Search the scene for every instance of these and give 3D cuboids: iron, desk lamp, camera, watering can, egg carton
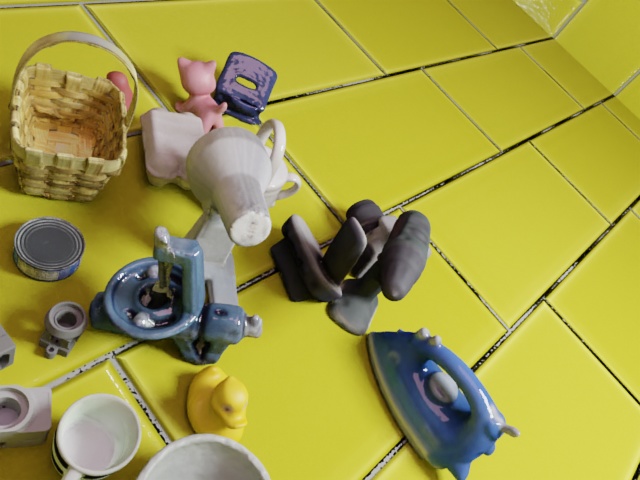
[{"bbox_3d":[0.179,0.218,0.862,0.119,0.141,0.258,-21,68,-42],"label":"iron"},{"bbox_3d":[-0.134,-0.023,0.808,0.118,0.213,0.203,7,52,-28],"label":"desk lamp"},{"bbox_3d":[0.117,-0.011,1.041,0.144,0.100,0.136,-5,58,-35],"label":"camera"},{"bbox_3d":[-0.109,-0.109,0.910,0.173,0.193,0.100,-11,61,-38],"label":"watering can"},{"bbox_3d":[-0.241,-0.153,0.951,0.107,0.069,0.150,3,53,-31],"label":"egg carton"}]

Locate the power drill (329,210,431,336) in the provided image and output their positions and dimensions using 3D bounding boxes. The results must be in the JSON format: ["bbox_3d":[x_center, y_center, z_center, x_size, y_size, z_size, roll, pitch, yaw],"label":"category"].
[{"bbox_3d":[0.099,0.058,0.895,0.075,0.208,0.230,34,44,-3],"label":"power drill"}]

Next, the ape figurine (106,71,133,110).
[{"bbox_3d":[-0.338,-0.241,0.946,0.076,0.092,0.078,43,44,6],"label":"ape figurine"}]

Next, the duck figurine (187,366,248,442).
[{"bbox_3d":[-0.121,0.201,0.724,0.078,0.086,0.104,-5,58,-35],"label":"duck figurine"}]

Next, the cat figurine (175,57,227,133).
[{"bbox_3d":[-0.210,-0.266,1.030,0.067,0.117,0.127,-24,70,-43],"label":"cat figurine"}]

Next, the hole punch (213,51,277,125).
[{"bbox_3d":[-0.145,-0.296,1.116,0.109,0.091,0.101,23,46,-15],"label":"hole punch"}]

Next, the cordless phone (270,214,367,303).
[{"bbox_3d":[0.008,0.003,0.899,0.094,0.185,0.147,-11,61,-38],"label":"cordless phone"}]

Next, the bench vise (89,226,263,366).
[{"bbox_3d":[-0.164,0.062,0.715,0.208,0.219,0.121,4,53,-30],"label":"bench vise"}]

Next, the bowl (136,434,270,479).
[{"bbox_3d":[-0.135,0.309,0.634,0.168,0.074,0.167,18,47,-20],"label":"bowl"}]
